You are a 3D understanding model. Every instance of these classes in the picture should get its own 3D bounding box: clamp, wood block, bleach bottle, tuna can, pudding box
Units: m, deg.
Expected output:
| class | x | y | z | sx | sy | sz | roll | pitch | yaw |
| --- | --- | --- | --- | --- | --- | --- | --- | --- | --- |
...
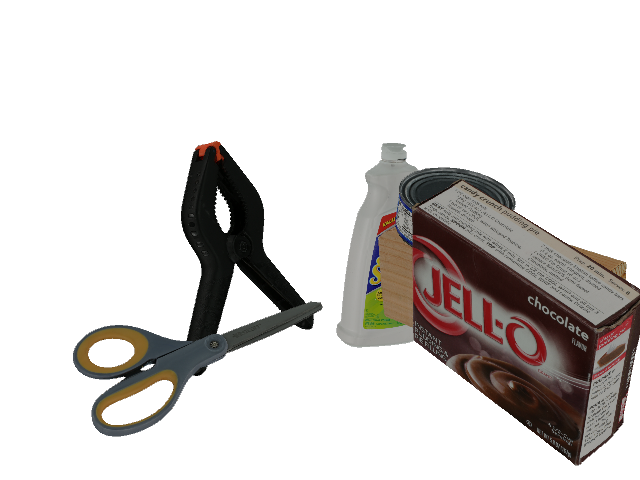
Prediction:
| class | x | y | z | sx | sy | sz | roll | pitch | yaw |
| --- | --- | --- | --- | --- | --- | --- | --- | --- | --- |
| clamp | -0.077 | 0.011 | 1.014 | 0.036 | 0.210 | 0.164 | -8 | 0 | 42 |
| wood block | 0.159 | 0.045 | 0.961 | 0.090 | 0.090 | 0.206 | -27 | 33 | -36 |
| bleach bottle | 0.077 | 0.004 | 1.335 | 0.102 | 0.251 | 0.068 | -3 | 16 | -19 |
| tuna can | 0.099 | -0.020 | 0.788 | 0.086 | 0.034 | 0.086 | 4 | 31 | -3 |
| pudding box | 0.092 | 0.036 | 0.496 | 0.039 | 0.090 | 0.114 | -33 | 48 | -27 |

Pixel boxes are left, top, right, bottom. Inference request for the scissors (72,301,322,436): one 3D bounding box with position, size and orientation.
| class | x | y | z | sx | sy | sz | roll | pitch | yaw |
| --- | --- | --- | --- | --- | --- | --- | --- | --- | --- |
| scissors | -0.100 | 0.073 | 0.810 | 0.201 | 0.096 | 0.016 | -36 | -23 | -33 |
